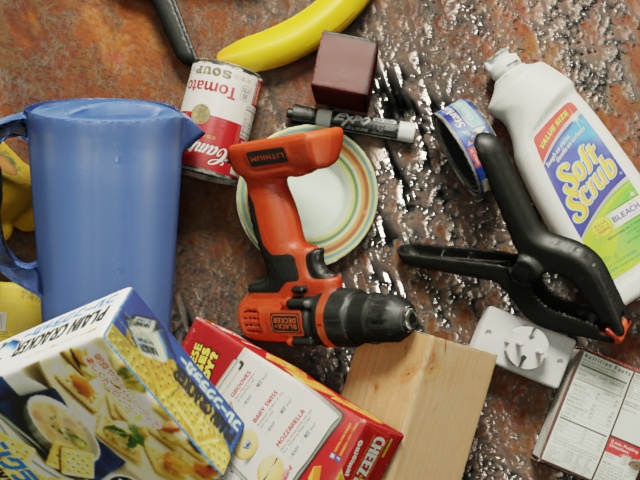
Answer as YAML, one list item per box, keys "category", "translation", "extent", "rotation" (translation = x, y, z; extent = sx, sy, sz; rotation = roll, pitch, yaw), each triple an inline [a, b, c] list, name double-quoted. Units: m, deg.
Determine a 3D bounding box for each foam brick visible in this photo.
- category: "foam brick"
  translation: [0.023, -0.152, 0.970]
  extent: [0.051, 0.053, 0.078]
  rotation: [11, -4, 4]

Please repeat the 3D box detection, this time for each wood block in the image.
- category: "wood block"
  translation: [0.067, 0.181, 0.926]
  extent: [0.090, 0.206, 0.090]
  rotation: [19, -4, -38]

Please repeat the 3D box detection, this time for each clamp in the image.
- category: "clamp"
  translation: [0.173, 0.022, 0.929]
  extent: [0.036, 0.210, 0.165]
  rotation: [-47, -2, -44]
- category: "clamp"
  translation: [-0.138, -0.260, 1.000]
  extent: [0.120, 0.171, 0.039]
  rotation: [-45, -4, -3]

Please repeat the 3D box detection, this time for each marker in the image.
- category: "marker"
  translation: [0.029, -0.109, 0.996]
  extent: [0.121, 0.020, 0.020]
  rotation: [9, 0, 3]

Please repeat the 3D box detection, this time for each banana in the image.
- category: "banana"
  translation: [-0.007, -0.213, 0.998]
  extent: [0.070, 0.198, 0.037]
  rotation: [44, -3, 22]

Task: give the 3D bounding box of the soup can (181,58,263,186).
- category: "soup can"
  translation: [-0.096, -0.107, 0.976]
  extent: [0.068, 0.102, 0.068]
  rotation: [14, -4, 1]

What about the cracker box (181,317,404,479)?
- category: "cracker box"
  translation: [-0.057, 0.184, 0.903]
  extent: [0.214, 0.164, 0.072]
  rotation: [26, -3, 41]

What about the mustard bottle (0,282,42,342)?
- category: "mustard bottle"
  translation: [-0.299, 0.133, 0.971]
  extent: [0.096, 0.191, 0.058]
  rotation: [4, -4, 3]

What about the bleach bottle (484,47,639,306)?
- category: "bleach bottle"
  translation: [0.224, -0.061, 0.967]
  extent: [0.102, 0.251, 0.068]
  rotation: [-34, -7, 1]

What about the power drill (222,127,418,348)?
- category: "power drill"
  translation: [-0.006, 0.001, 0.913]
  extent: [0.185, 0.187, 0.057]
  rotation: [-3, 8, 38]

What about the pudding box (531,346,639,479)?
- category: "pudding box"
  translation: [0.254, 0.164, 0.962]
  extent: [0.090, 0.113, 0.039]
  rotation: [23, -5, 5]

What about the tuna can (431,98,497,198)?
- category: "tuna can"
  translation: [0.135, -0.083, 0.958]
  extent: [0.033, 0.086, 0.086]
  rotation: [-29, 1, -2]

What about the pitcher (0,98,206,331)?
- category: "pitcher"
  translation: [-0.194, 0.001, 0.916]
  extent: [0.149, 0.243, 0.144]
  rotation: [11, 17, 27]
